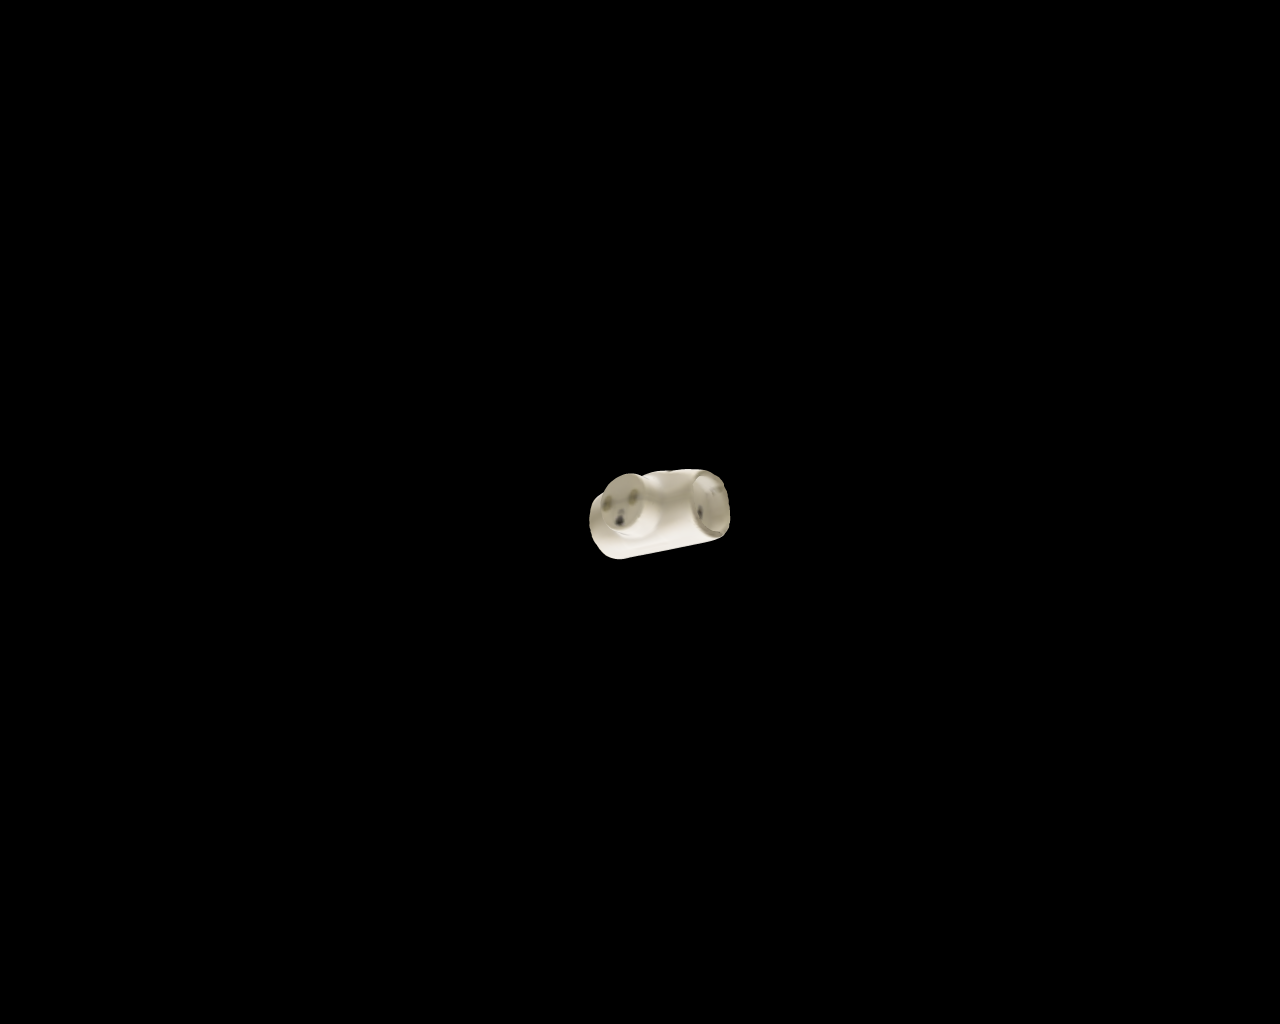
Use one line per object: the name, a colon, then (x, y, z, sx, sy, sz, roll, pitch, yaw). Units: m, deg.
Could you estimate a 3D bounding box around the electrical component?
electrical component: (0.001, -0.003, 0.650, 0.077, 0.043, 0.079, -13, -22, 36)
